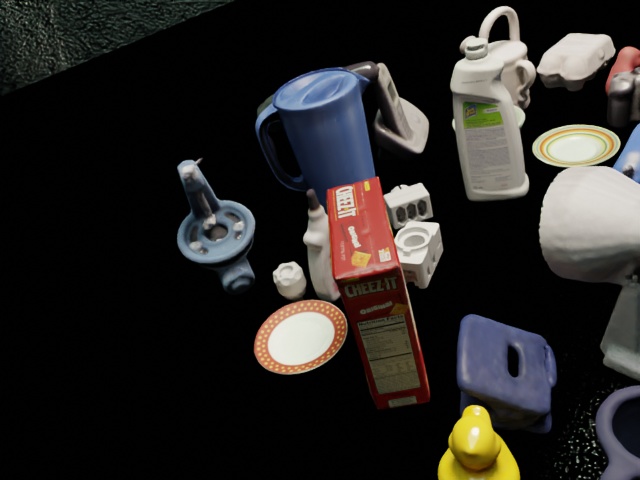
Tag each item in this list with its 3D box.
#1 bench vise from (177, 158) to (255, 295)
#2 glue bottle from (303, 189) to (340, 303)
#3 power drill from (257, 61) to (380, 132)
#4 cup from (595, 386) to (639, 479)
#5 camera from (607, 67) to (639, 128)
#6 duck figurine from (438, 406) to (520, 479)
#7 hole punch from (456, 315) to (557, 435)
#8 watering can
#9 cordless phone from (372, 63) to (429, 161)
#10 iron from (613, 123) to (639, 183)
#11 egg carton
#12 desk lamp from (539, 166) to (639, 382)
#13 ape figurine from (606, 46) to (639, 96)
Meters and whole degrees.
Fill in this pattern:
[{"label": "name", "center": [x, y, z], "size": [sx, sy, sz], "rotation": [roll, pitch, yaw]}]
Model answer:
[{"label": "bench vise", "center": [-0.186, -0.039, 0.893], "size": [0.122, 0.220, 0.206], "rotation": [-36, 40, -23]}, {"label": "glue bottle", "center": [0.007, 0.003, 0.796], "size": [0.037, 0.173, 0.078], "rotation": [13, 46, 35]}, {"label": "power drill", "center": [0.012, -0.204, 1.034], "size": [0.229, 0.209, 0.075], "rotation": [-9, 37, 13]}, {"label": "cup", "center": [0.279, 0.197, 0.493], "size": [0.118, 0.095, 0.091], "rotation": [-35, 39, -22]}, {"label": "camera", "center": [0.542, -0.226, 0.928], "size": [0.142, 0.101, 0.137], "rotation": [6, 43, 30]}, {"label": "duck figurine", "center": [0.147, 0.208, 0.542], "size": [0.077, 0.086, 0.104], "rotation": [-2, 39, 21]}, {"label": "hole punch", "center": [0.197, 0.138, 0.608], "size": [0.101, 0.091, 0.109], "rotation": [-3, 39, 20]}, {"label": "watering can", "center": [0.336, -0.343, 1.090], "size": [0.172, 0.194, 0.101], "rotation": [16, 48, 38]}, {"label": "cordless phone", "center": [0.141, -0.253, 1.063], "size": [0.094, 0.185, 0.147], "rotation": [-4, 38, 19]}, {"label": "iron", "center": [0.436, -0.101, 0.775], "size": [0.118, 0.142, 0.259], "rotation": [11, 45, 34]}, {"label": "egg carton", "center": [0.510, -0.357, 1.140], "size": [0.150, 0.069, 0.107], "rotation": [-39, 41, -27]}, {"label": "desk lamp", "center": [0.335, 0.036, 0.578], "size": [0.118, 0.214, 0.202], "rotation": [-38, 40, -25]}, {"label": "ape figurine", "center": [0.554, -0.302, 1.030], "size": [0.076, 0.092, 0.078], "rotation": [-10, 37, 11]}]
